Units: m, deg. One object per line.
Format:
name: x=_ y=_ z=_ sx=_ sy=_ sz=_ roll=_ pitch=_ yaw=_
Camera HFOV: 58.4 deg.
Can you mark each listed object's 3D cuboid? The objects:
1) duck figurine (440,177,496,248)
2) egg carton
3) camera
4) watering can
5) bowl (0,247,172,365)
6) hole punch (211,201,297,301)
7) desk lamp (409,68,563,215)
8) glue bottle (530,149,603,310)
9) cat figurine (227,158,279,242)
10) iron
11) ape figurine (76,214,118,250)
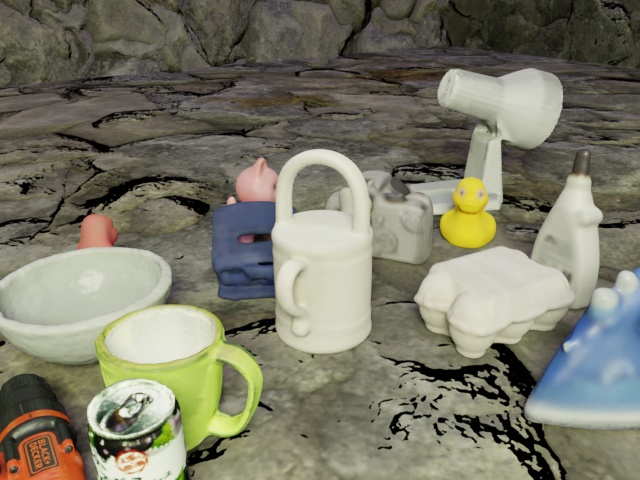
duck figurine: x=0.209 y=-0.047 z=0.801 sx=0.077 sy=0.086 sz=0.105 roll=6 pitch=26 yaw=14
egg carton: x=0.178 y=0.060 z=0.591 sx=0.151 sy=0.069 sz=0.107 roll=-14 pitch=28 yaw=-26
camera: x=0.093 y=-0.045 z=0.783 sx=0.142 sy=0.101 sz=0.137 roll=11 pitch=27 yaw=23
watering can: x=0.003 y=0.002 z=0.571 sx=0.101 sy=0.194 sz=0.173 roll=1 pitch=25 yaw=3
bowl: x=-0.227 y=0.073 z=0.565 sx=0.167 sy=0.075 sz=0.167 roll=0 pitch=25 yaw=0
hole punch: x=-0.072 y=0.010 z=0.677 sx=0.109 sy=0.091 sz=0.101 roll=-4 pitch=25 yaw=-7
desk lamp: x=0.255 y=-0.158 z=0.889 sx=0.203 sy=0.214 sz=0.117 roll=-7 pitch=26 yaw=-13
glue bottle: x=0.275 y=-0.015 z=0.626 sx=0.037 sy=0.173 sz=0.078 roll=-12 pitch=27 yaw=-23
cat figurine: x=-0.093 y=-0.053 z=0.783 sx=0.067 sy=0.118 sz=0.128 roll=9 pitch=27 yaw=20
iron: x=0.291 y=0.068 z=0.486 sx=0.259 sy=0.141 sz=0.118 roll=-9 pitch=26 yaw=-19
ape figurine: x=-0.255 y=0.013 z=0.673 sx=0.077 sy=0.092 sz=0.076 roll=13 pitch=28 yaw=27
